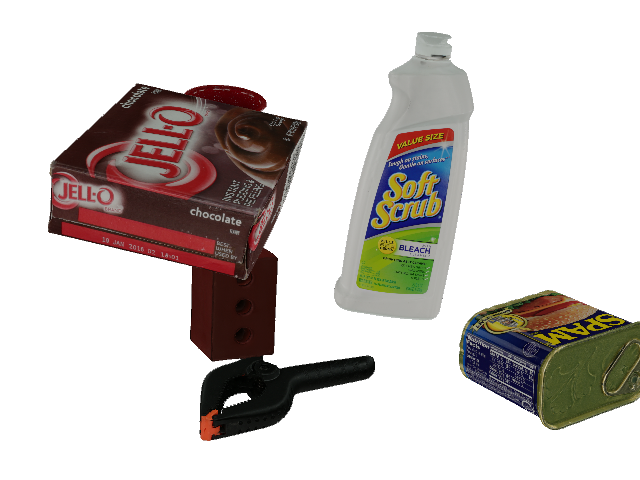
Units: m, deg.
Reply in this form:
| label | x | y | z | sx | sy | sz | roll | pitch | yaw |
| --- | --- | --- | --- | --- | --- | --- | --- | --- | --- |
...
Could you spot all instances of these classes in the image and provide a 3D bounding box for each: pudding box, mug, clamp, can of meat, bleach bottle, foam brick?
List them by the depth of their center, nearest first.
| label | x | y | z | sx | sy | sz | roll | pitch | yaw |
| --- | --- | --- | --- | --- | --- | --- | --- | --- | --- |
| pudding box | -0.061 | -0.031 | 0.487 | 0.090 | 0.039 | 0.113 | 14 | 25 | 4 |
| can of meat | 0.155 | 0.075 | 0.711 | 0.101 | 0.057 | 0.084 | -12 | 21 | -31 |
| foam brick | -0.066 | 0.044 | 0.803 | 0.052 | 0.078 | 0.051 | -4 | 14 | -24 |
| bleach bottle | 0.076 | -0.058 | 0.946 | 0.102 | 0.251 | 0.068 | 7 | 19 | 3 |
| clamp | -0.048 | 0.146 | 1.100 | 0.165 | 0.036 | 0.209 | 15 | 29 | 20 |
| mug | -0.108 | -0.127 | 1.218 | 0.093 | 0.081 | 0.117 | 12 | 27 | 9 |
